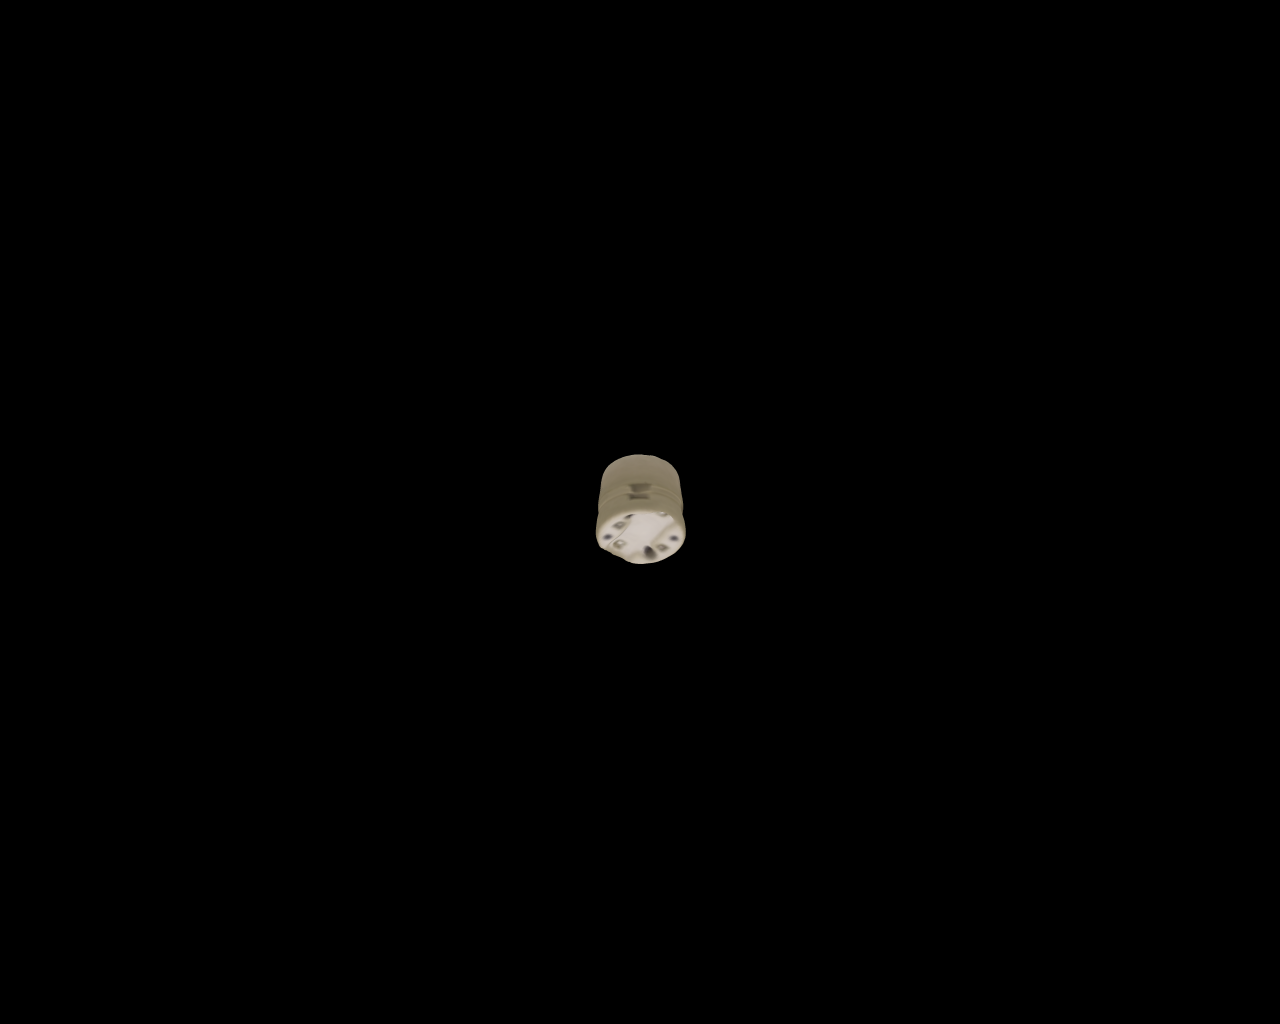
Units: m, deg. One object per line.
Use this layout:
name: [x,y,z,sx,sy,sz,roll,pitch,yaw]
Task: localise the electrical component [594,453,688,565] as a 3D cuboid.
electrical component: [0.001,-0.003,0.650,0.055,0.047,0.055,0,-38,0]
